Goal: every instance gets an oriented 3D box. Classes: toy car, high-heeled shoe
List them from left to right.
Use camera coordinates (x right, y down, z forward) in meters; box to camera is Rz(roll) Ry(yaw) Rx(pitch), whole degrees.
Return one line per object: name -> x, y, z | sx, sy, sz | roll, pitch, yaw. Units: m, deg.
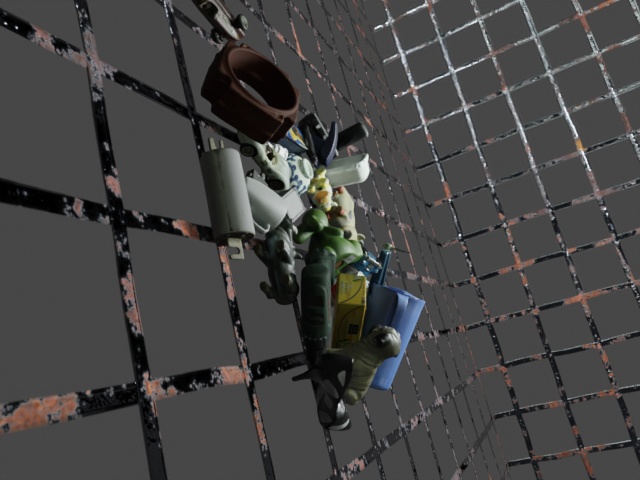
toy car -> -0.239, -0.512, 1.189 | 0.202, 0.089, 0.053 | 47, 31, -49
toy car -> -0.123, -0.190, 1.230 | 0.201, 0.056, 0.073 | 51, 28, -41
high-heeled shoe -> 0.049, 0.310, 1.090 | 0.248, 0.145, 0.086 | 51, 29, -37
toy car -> 0.082, 0.070, 1.426 | 0.109, 0.162, 0.103 | 37, 78, -36

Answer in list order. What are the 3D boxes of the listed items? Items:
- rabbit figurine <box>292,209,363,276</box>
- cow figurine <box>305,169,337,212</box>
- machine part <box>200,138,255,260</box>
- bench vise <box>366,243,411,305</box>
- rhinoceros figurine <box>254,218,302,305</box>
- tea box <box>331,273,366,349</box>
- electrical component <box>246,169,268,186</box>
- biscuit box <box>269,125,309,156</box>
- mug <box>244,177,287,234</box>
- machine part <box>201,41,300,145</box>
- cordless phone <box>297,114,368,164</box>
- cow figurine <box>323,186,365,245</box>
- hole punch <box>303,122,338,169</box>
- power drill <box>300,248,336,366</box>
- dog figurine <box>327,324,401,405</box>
rabbit figurine -> -0.003, -0.004, 1.333 | 0.159, 0.121, 0.170 | 16, 38, -57
cow figurine -> 0.003, -0.116, 1.436 | 0.167, 0.068, 0.098 | -101, 170, -58
machine part -> -0.170, -0.079, 0.989 | 0.079, 0.079, 0.243 | 22, 51, -63
bench vise -> 0.158, 0.125, 1.495 | 0.223, 0.129, 0.240 | 6, 100, -75
rhinoceros figurine -> -0.078, 0.039, 1.118 | 0.112, 0.073, 0.190 | 35, 40, -54
tea box -> 0.066, 0.171, 1.258 | 0.098, 0.068, 0.169 | -84, 180, -50
electrical component -> -0.140, -0.123, 1.179 | 0.063, 0.021, 0.094 | 51, 29, -39
biscuit box -> -0.102, -0.264, 1.341 | 0.202, 0.063, 0.059 | 18, 54, -65
mug -> -0.132, -0.068, 1.084 | 0.107, 0.081, 0.109 | 41, 40, -30
machine part -> -0.144, -0.319, 1.161 | 0.201, 0.087, 0.201 | 32, 38, -26
cordless phone -> 0.034, -0.311, 1.538 | 0.146, 0.184, 0.089 | 59, 28, -15
cow figurine -> 0.066, -0.053, 1.548 | 0.127, 0.085, 0.195 | 44, 31, -39
hole punch -> 0.011, -0.256, 1.454 | 0.142, 0.092, 0.115 | 99, -21, -89
power drill -> -0.007, 0.131, 1.175 | 0.207, 0.086, 0.231 | -72, 163, -58
dog figurine -> 0.107, 0.284, 1.194 | 0.172, 0.191, 0.121 | 59, 24, -31
